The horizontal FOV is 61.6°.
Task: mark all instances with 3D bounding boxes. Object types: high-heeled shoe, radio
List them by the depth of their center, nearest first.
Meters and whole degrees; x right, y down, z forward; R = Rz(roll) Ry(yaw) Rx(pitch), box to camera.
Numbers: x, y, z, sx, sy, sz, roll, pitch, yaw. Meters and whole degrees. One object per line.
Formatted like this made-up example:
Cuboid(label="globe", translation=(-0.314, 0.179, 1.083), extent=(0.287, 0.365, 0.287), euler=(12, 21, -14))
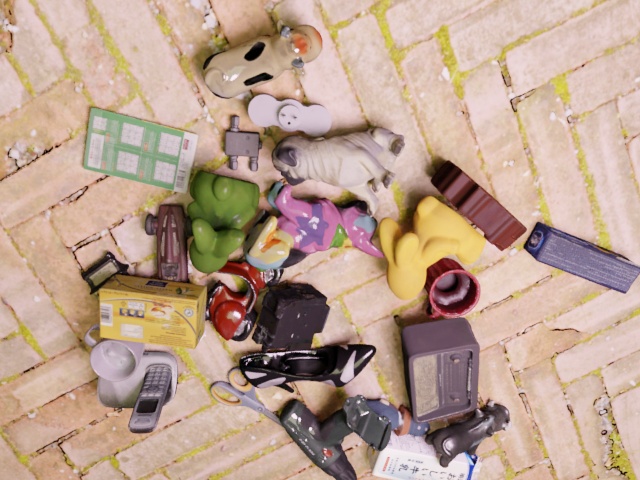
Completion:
Cuboid(label="high-heeled shoe", translation=(-0.029, 0.221, 1.011), extent=(0.249, 0.086, 0.145), euler=(-33, 122, 23))
Cuboid(label="radio", translation=(0.227, 0.248, 1.012), extent=(0.131, 0.073, 0.229), euler=(-12, 132, 1))

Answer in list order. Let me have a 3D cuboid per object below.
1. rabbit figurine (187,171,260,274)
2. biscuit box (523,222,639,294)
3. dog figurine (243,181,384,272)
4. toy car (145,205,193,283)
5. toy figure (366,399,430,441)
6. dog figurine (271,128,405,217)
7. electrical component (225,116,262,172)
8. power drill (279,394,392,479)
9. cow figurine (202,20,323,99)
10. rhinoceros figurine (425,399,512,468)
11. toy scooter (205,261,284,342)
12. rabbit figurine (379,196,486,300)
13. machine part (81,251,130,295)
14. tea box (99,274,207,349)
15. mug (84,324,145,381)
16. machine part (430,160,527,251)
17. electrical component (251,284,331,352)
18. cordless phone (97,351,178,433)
Cuboid(label="rabbit figurine", translation=(-0.164, -0.020, 0.891), extent=(0.121, 0.159, 0.170), euler=(12, 96, -17))
Cuboid(label="biscuit box", translation=(0.489, 0.033, 1.003), extent=(0.203, 0.059, 0.062), euler=(20, 108, -10))
Cuboid(label="dog figurine", translation=(-0.002, -0.003, 0.933), extent=(0.219, 0.108, 0.191), euler=(27, 86, -15))
Cuboid(label="toy car", translation=(-0.266, 0.038, 0.966), extent=(0.089, 0.053, 0.202), euler=(3, 109, -2))
Cuboid(label="toy figure", translation=(0.150, 0.363, 1.095), extent=(0.154, 0.058, 0.064), euler=(18, 114, -14))
Cuboid(label="dog figurine", translation=(0.030, -0.148, 0.884), extent=(0.191, 0.172, 0.121), euler=(24, 131, -2))
Cuboid(label="electrical component", translation=(-0.131, -0.165, 0.922), extent=(0.063, 0.021, 0.093), euler=(2, 107, -4))
Cuboid(label="power drill", translation=(0.045, 0.390, 1.058), extent=(0.232, 0.086, 0.207), euler=(45, 137, -8))
Cuboid(label="cow figurine", translation=(-0.090, -0.280, 0.832), extent=(0.195, 0.127, 0.085), euler=(-20, 111, 6))
Cuboid(label="rhinoceros figurine", translation=(0.300, 0.381, 1.080), extent=(0.190, 0.073, 0.112), euler=(-12, 139, -29))
Cuboid(label="toy scooter", translation=(-0.161, 0.091, 0.978), extent=(0.135, 0.075, 0.183), euler=(27, 102, -12))
Cuboid(label="rabbit figurine", translation=(0.174, 0.022, 0.914), extent=(0.162, 0.122, 0.173), euler=(33, 94, -40))
Cuboid(label="machine part", translation=(-0.365, 0.094, 0.987), extent=(0.084, 0.039, 0.138), euler=(-40, 104, 1))
Cuboid(label="tea box", translation=(-0.289, 0.124, 0.935), extent=(0.170, 0.068, 0.098), euler=(8, 109, 0))
Cuboid(label="mug", translation=(-0.371, 0.190, 0.981), extent=(0.109, 0.107, 0.080), euler=(30, 103, -9))
Cuboid(label="machine part", translation=(0.263, -0.060, 0.905), extent=(0.179, 0.179, 0.056), euler=(39, 105, -14))
Cuboid(label="electrical component", translation=(-0.046, 0.141, 0.982), extent=(0.134, 0.058, 0.114), euler=(1, 116, -41))
Cuboid(label="cordless phone", translation=(-0.341, 0.286, 0.974), extent=(0.147, 0.184, 0.088), euler=(1, 113, -4))
